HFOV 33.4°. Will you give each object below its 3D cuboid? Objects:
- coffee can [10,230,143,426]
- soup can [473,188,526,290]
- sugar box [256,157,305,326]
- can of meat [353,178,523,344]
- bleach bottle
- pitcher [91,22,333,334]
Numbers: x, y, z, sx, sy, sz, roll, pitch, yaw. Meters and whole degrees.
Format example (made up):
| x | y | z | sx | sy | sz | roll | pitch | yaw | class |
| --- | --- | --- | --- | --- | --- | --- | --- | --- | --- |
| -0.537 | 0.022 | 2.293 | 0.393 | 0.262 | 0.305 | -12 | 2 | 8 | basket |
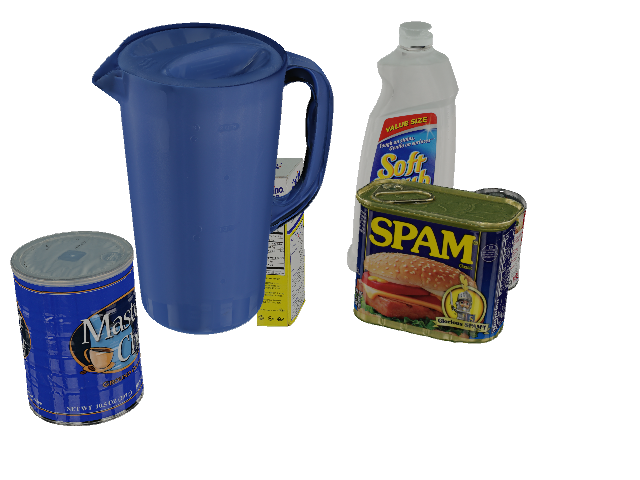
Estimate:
| x | y | z | sx | sy | sz | roll | pitch | yaw | class |
| --- | --- | --- | --- | --- | --- | --- | --- | --- | --- |
| -0.210 | 0.075 | 0.933 | 0.103 | 0.140 | 0.103 | 0 | 23 | 0 | coffee can |
| 0.196 | 0.001 | 1.212 | 0.068 | 0.102 | 0.068 | -1 | 32 | 1 | soup can |
| -0.046 | 0.001 | 1.213 | 0.048 | 0.176 | 0.093 | 0 | 17 | 10 | sugar box |
| 0.072 | 0.013 | 0.680 | 0.102 | 0.084 | 0.057 | 12 | 22 | 22 | can of meat |
| 0.079 | -0.086 | 1.031 | 0.103 | 0.251 | 0.068 | 8 | 28 | 15 | bleach bottle |
| -0.087 | -0.048 | 0.880 | 0.149 | 0.243 | 0.144 | 20 | 36 | 25 | pitcher |
